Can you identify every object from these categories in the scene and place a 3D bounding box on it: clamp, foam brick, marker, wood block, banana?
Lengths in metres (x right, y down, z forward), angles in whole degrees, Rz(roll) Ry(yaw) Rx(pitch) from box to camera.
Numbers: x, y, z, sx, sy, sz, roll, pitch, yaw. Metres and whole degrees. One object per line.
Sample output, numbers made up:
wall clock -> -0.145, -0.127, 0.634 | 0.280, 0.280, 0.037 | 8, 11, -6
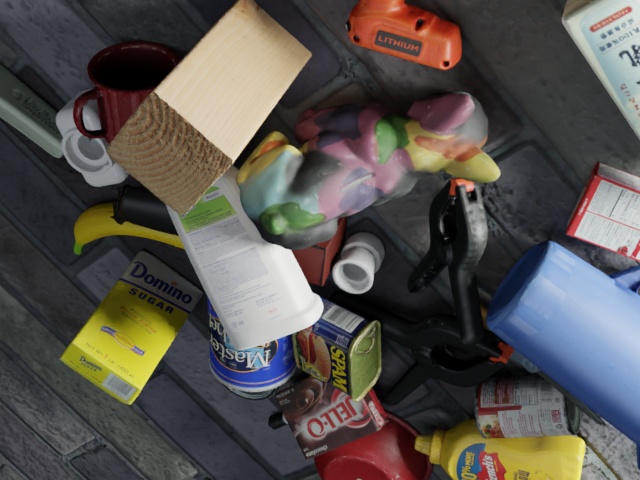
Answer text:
clamp -> 0.130, 0.010, 1.084 | 0.120, 0.039, 0.171 | 29, 123, 50
foam brick -> -0.007, 0.001, 1.123 | 0.051, 0.078, 0.053 | 15, 127, 12
clamp -> 0.120, 0.128, 1.173 | 0.210, 0.036, 0.164 | 3, 130, 37
marker -> -0.018, 0.212, 1.322 | 0.121, 0.020, 0.020 | -25, 113, 35
wood block -> -0.097, -0.128, 0.979 | 0.090, 0.205, 0.090 | 40, 129, -10
banana -> -0.207, -0.013, 1.223 | 0.198, 0.037, 0.069 | 2, 143, 22

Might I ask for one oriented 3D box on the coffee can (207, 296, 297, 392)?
coffee can -> -0.075, 0.085, 1.196 | 0.103, 0.102, 0.140 | 12, 128, 13

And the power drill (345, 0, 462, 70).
power drill -> 0.103, -0.244, 0.911 | 0.184, 0.057, 0.188 | 19, 127, 13

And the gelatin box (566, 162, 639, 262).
gelatin box -> 0.290, -0.025, 1.014 | 0.089, 0.030, 0.073 | 21, 128, 6

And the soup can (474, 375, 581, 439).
soup can -> 0.227, 0.182, 1.168 | 0.102, 0.068, 0.068 | -7, 122, 25

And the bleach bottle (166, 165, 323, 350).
bleach bottle -> -0.092, -0.020, 1.057 | 0.103, 0.068, 0.251 | -21, 103, 13

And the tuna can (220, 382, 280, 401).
tuna can -> -0.084, 0.154, 1.296 | 0.086, 0.033, 0.086 | 11, 128, 14

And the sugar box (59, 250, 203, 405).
sugar box -> -0.209, 0.095, 1.209 | 0.093, 0.176, 0.048 | 36, 132, -7

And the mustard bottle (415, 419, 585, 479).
mustard bottle -> 0.205, 0.254, 1.237 | 0.192, 0.058, 0.096 | 10, 129, 16

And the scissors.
scissors -> 0.209, 0.131, 1.134 | 0.202, 0.016, 0.096 | 52, 140, 5

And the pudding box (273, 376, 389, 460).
pudding box -> 0.013, 0.198, 1.261 | 0.114, 0.039, 0.090 | -29, 85, 31

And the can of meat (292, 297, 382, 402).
can of meat -> 0.018, 0.117, 1.177 | 0.084, 0.057, 0.102 | 25, 141, 28

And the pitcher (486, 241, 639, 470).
pitcher -> 0.296, 0.100, 1.053 | 0.243, 0.149, 0.145 | 35, 147, -1

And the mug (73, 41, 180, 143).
mug -> -0.194, -0.138, 1.076 | 0.093, 0.117, 0.081 | 41, 145, 35

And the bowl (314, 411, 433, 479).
bowl -> 0.056, 0.281, 1.320 | 0.162, 0.055, 0.162 | 11, 128, 14
